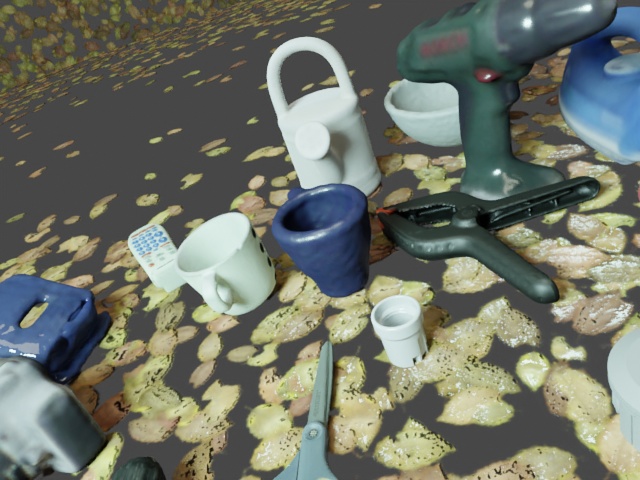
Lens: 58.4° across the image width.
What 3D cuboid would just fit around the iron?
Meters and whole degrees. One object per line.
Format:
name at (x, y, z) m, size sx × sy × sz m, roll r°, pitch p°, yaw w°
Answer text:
iron at (0.326, -0.186, 0.612) m, size 0.118 × 0.142 × 0.257 m, roll -21°, pitch 32°, yaw -1°

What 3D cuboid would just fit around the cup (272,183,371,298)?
cup at (0.005, 0.002, 0.555) m, size 0.092 × 0.095 × 0.117 m, roll -28°, pitch 33°, yaw -12°

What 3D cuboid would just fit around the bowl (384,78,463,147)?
bowl at (0.171, -0.167, 0.734) m, size 0.167 × 0.075 × 0.167 m, roll -14°, pitch 33°, yaw 10°

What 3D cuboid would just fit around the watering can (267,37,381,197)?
watering can at (0.004, -0.139, 0.672) m, size 0.101 × 0.194 × 0.172 m, roll -25°, pitch 32°, yaw -6°

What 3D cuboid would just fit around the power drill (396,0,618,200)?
power drill at (0.178, -0.136, 0.558) m, size 0.076 × 0.209 × 0.228 m, roll -37°, pitch 36°, yaw -25°

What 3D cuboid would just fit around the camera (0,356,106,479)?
camera at (-0.278, 0.166, 0.462) m, size 0.142 × 0.101 × 0.137 m, roll 3°, pitch 39°, yaw 32°

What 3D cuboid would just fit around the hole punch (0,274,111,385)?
hole punch at (-0.291, 0.088, 0.595) m, size 0.101 × 0.091 × 0.108 m, roll -8°, pitch 34°, yaw 19°

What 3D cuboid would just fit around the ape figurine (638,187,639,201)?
ape figurine at (0.312, -0.059, 0.477) m, size 0.077 × 0.092 × 0.076 m, roll 12°, pitch 45°, yaw 41°
